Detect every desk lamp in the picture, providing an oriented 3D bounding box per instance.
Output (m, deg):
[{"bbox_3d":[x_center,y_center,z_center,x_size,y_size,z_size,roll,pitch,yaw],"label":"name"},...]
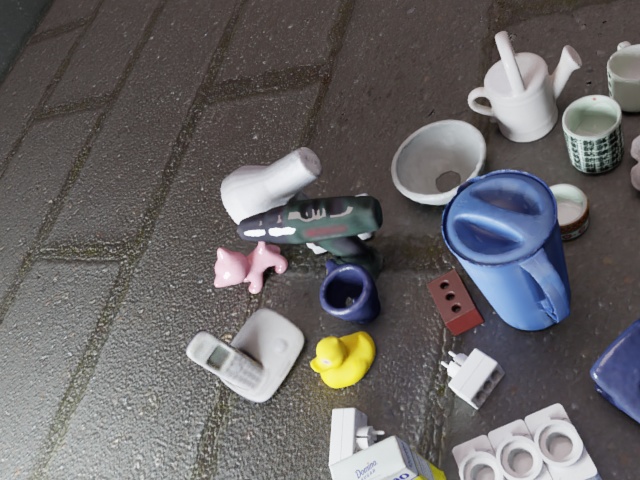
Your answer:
[{"bbox_3d":[-0.039,-0.071,1.023,0.202,0.214,0.118,-18,53,21],"label":"desk lamp"}]

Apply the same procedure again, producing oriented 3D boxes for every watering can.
[{"bbox_3d":[0.329,-0.262,0.934,0.172,0.195,0.100,-32,49,10],"label":"watering can"}]

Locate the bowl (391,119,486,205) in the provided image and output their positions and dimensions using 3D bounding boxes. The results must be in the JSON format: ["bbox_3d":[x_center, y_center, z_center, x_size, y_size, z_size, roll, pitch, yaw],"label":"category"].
[{"bbox_3d":[0.213,-0.122,0.995,0.167,0.075,0.167,-16,54,23],"label":"bowl"}]

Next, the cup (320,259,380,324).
[{"bbox_3d":[0.053,0.089,0.941,0.091,0.095,0.117,-38,48,5],"label":"cup"}]

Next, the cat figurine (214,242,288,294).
[{"bbox_3d":[-0.141,0.043,1.075,0.128,0.118,0.067,-42,48,1],"label":"cat figurine"}]

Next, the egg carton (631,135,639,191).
[{"bbox_3d":[0.520,-0.112,0.802,0.149,0.070,0.107,-2,60,31],"label":"egg carton"}]

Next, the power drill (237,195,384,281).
[{"bbox_3d":[0.009,0.003,0.947,0.229,0.209,0.075,-16,53,23],"label":"power drill"}]

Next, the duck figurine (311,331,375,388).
[{"bbox_3d":[0.032,0.178,0.901,0.104,0.086,0.077,-40,48,2],"label":"duck figurine"}]

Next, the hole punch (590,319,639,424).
[{"bbox_3d":[0.396,0.162,0.684,0.109,0.091,0.100,-45,48,-2],"label":"hole punch"}]

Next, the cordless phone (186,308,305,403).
[{"bbox_3d":[-0.122,0.170,0.934,0.093,0.186,0.148,21,73,39],"label":"cordless phone"}]
